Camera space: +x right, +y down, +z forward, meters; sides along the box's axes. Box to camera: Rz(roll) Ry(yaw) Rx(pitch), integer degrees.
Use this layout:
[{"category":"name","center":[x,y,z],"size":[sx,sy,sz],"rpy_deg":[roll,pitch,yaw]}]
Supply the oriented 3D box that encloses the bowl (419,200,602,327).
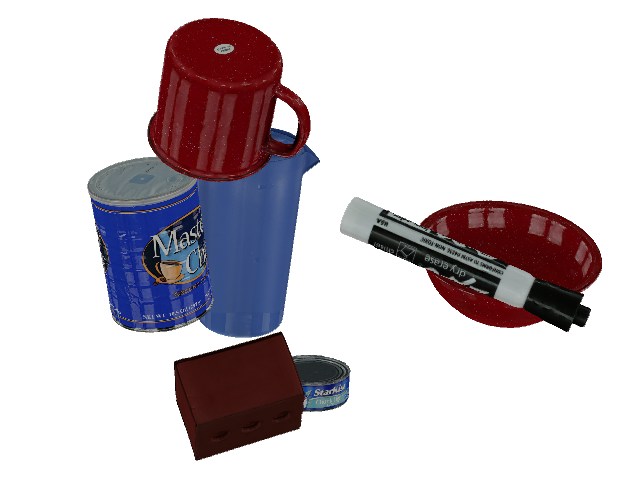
[{"category":"bowl","center":[0.160,0.028,0.933],"size":[0.162,0.055,0.162],"rpy_deg":[2,33,-1]}]

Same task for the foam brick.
[{"category":"foam brick","center":[-0.055,0.105,0.720],"size":[0.078,0.051,0.053],"rpy_deg":[-15,-35,-16]}]

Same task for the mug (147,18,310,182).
[{"category":"mug","center":[-0.061,-0.097,0.752],"size":[0.117,0.082,0.093],"rpy_deg":[25,45,9]}]

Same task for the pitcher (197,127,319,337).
[{"category":"pitcher","center":[-0.102,-0.010,1.284],"size":[0.149,0.243,0.144],"rpy_deg":[19,27,29]}]

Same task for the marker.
[{"category":"marker","center":[0.067,0.011,0.495],"size":[0.121,0.020,0.020],"rpy_deg":[24,6,13]}]

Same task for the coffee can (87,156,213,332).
[{"category":"coffee can","center":[-0.162,0.003,1.030],"size":[0.103,0.140,0.103],"rpy_deg":[-4,27,2]}]

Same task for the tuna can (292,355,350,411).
[{"category":"tuna can","center":[-0.011,0.153,1.150],"size":[0.086,0.034,0.086],"rpy_deg":[1,14,0]}]
